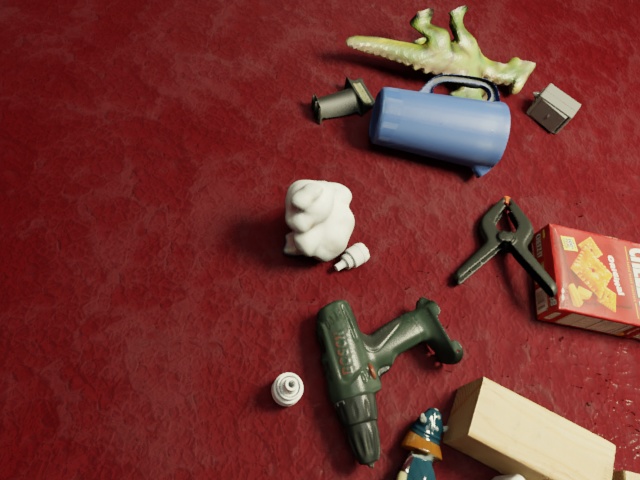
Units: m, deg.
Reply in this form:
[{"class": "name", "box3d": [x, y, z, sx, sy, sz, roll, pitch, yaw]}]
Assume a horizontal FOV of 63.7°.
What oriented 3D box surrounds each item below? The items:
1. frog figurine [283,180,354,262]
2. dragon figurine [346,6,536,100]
[{"class": "frog figurine", "box3d": [0.002, -0.041, 0.813, 0.123, 0.156, 0.140, 38, 62, 7]}, {"class": "dragon figurine", "box3d": [0.269, -0.345, 1.072, 0.412, 0.120, 0.245, -17, 76, -19]}]
